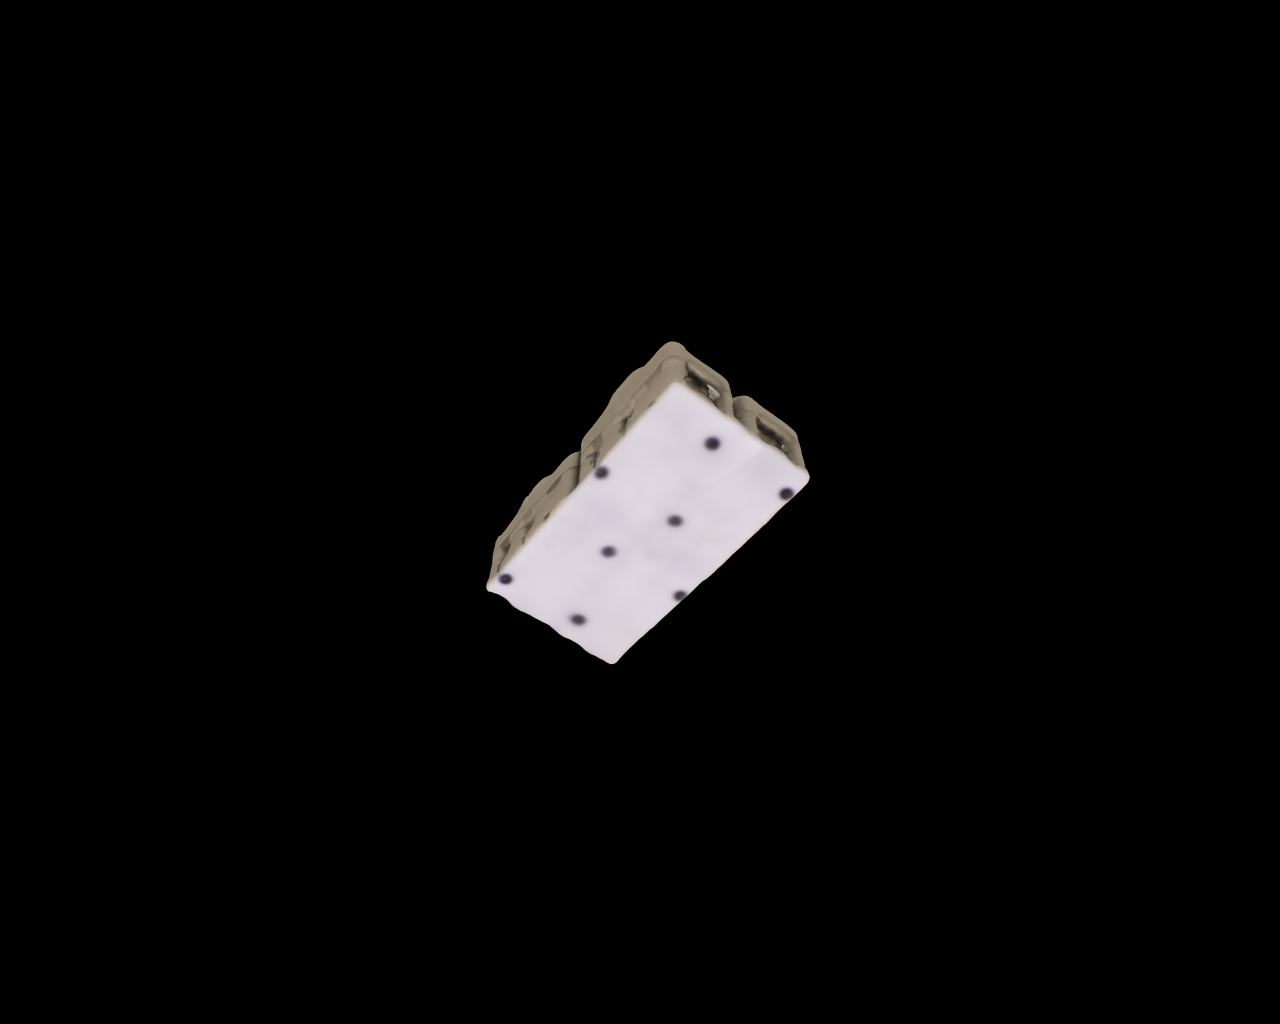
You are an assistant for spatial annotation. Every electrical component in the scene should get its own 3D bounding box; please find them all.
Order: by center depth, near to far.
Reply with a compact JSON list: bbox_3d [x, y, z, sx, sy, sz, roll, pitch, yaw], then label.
[{"bbox_3d":[0.001,-0.003,0.650,0.105,0.186,0.060,33,28,-20],"label":"electrical component"}]
